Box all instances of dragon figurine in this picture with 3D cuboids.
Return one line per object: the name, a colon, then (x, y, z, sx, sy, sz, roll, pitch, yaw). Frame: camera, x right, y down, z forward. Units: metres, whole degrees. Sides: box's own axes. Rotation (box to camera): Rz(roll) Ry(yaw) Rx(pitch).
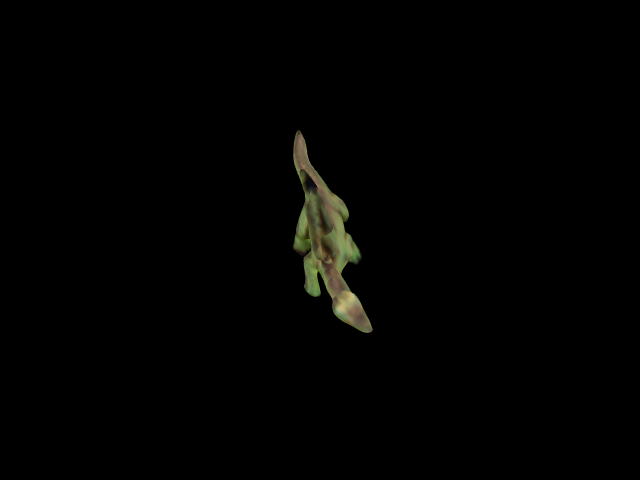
dragon figurine: (0.003, -0.043, 0.850, 0.122, 0.415, 0.240, -17, -15, -4)
